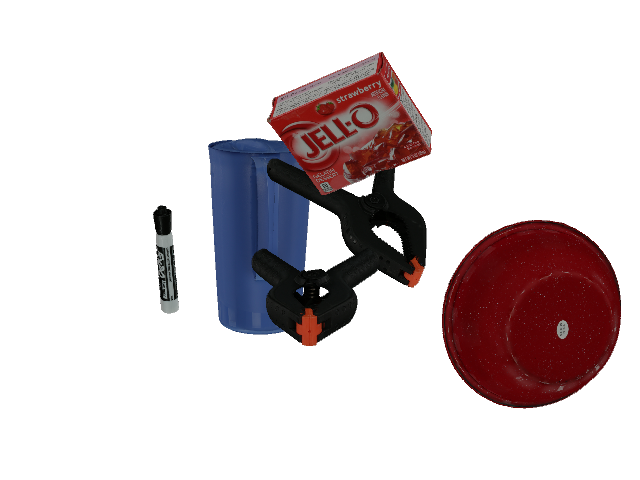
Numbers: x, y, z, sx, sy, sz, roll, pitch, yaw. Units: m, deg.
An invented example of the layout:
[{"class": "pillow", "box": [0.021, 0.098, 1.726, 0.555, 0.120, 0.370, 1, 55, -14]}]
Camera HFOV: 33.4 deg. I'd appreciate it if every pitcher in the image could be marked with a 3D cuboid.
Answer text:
[{"class": "pitcher", "box": [-0.076, -0.006, 1.356, 0.145, 0.243, 0.148, 10, 15, 36]}]

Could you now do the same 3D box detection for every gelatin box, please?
[{"class": "gelatin box", "box": [0.020, -0.077, 0.721, 0.089, 0.073, 0.030, -20, 36, 25]}]

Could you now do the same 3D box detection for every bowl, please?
[{"class": "bowl", "box": [0.184, 0.066, 0.870, 0.162, 0.162, 0.055, 0, 8, -13]}]

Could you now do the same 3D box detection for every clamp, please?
[{"class": "clamp", "box": [-0.016, 0.043, 0.952, 0.120, 0.039, 0.171, -3, 18, 12]}, {"class": "clamp", "box": [0.044, -0.034, 1.167, 0.164, 0.210, 0.036, -11, -37, -20]}]

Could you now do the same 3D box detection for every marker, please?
[{"class": "marker", "box": [-0.160, 0.020, 1.104, 0.020, 0.121, 0.020, 0, 28, 0]}]
